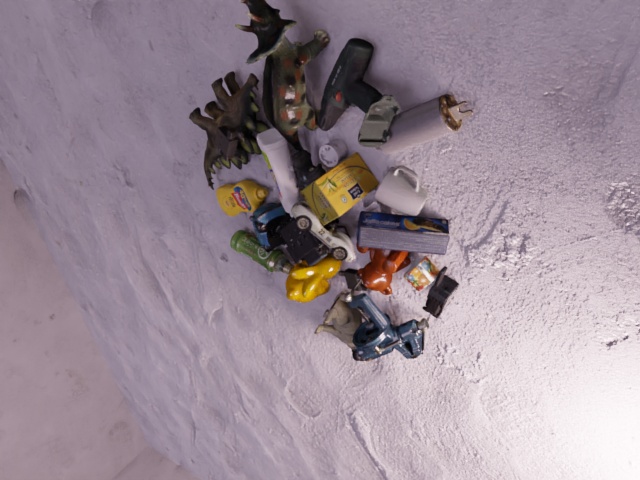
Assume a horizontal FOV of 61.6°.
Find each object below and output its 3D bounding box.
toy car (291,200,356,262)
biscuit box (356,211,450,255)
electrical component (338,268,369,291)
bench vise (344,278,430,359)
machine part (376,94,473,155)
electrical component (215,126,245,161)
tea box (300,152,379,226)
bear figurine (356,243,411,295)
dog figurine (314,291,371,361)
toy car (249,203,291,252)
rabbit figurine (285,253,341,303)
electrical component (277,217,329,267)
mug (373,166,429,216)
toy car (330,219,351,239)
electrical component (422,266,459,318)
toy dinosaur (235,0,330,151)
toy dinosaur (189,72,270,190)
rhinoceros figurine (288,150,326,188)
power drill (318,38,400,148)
[{"bbox_3d":[0.012,-0.020,1.319,0.201,0.073,0.056,40,108,-6],"label":"toy car"},{"bbox_3d":[0.184,-0.016,1.205,0.203,0.059,0.062,6,129,5],"label":"biscuit box"},{"bbox_3d":[0.093,0.111,1.477,0.094,0.021,0.063,10,126,37],"label":"electrical component"},{"bbox_3d":[0.159,0.221,1.409,0.224,0.129,0.240,-25,111,41],"label":"bench vise"},{"bbox_3d":[0.196,-0.230,1.087,0.243,0.079,0.079,-12,111,47],"label":"machine part"},{"bbox_3d":[-0.227,-0.245,1.360,0.078,0.045,0.102,47,140,30],"label":"electrical component"},{"bbox_3d":[0.047,-0.119,1.233,0.098,0.169,0.068,53,139,-5],"label":"tea box"},{"bbox_3d":[0.140,0.067,1.324,0.120,0.132,0.195,41,133,18],"label":"bear figurine"},{"bbox_3d":[0.105,0.249,1.528,0.190,0.121,0.172,32,141,0],"label":"dog figurine"},{"bbox_3d":[-0.141,-0.048,1.525,0.103,0.109,0.161,50,158,37],"label":"toy car"},{"bbox_3d":[-0.020,0.093,1.491,0.173,0.162,0.122,-36,80,32],"label":"rabbit figurine"},{"bbox_3d":[-0.037,-0.002,1.410,0.115,0.058,0.134,-41,80,42],"label":"electrical component"},{"bbox_3d":[0.189,-0.111,1.189,0.107,0.081,0.109,32,134,5],"label":"mug"},{"bbox_3d":[-0.003,-0.004,1.458,0.202,0.053,0.089,-5,112,46],"label":"toy car"},{"bbox_3d":[0.290,0.118,1.265,0.048,0.075,0.119,33,134,21],"label":"electrical component"},{"bbox_3d":[-0.077,-0.327,1.176,0.131,0.192,0.404,21,130,34],"label":"toy dinosaur"},{"bbox_3d":[-0.249,-0.286,1.436,0.198,0.105,0.471,49,144,-4],"label":"toy dinosaur"},{"bbox_3d":[-0.006,-0.138,1.326,0.112,0.073,0.190,23,152,47],"label":"rhinoceros figurine"},{"bbox_3d":[0.075,-0.280,1.119,0.207,0.086,0.231,-115,34,-42],"label":"power drill"}]
